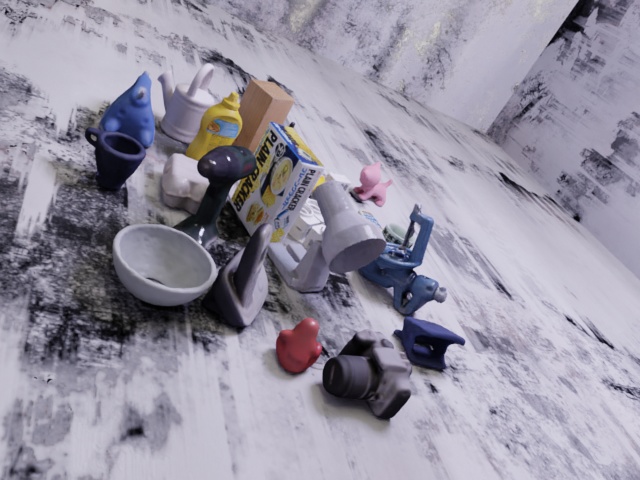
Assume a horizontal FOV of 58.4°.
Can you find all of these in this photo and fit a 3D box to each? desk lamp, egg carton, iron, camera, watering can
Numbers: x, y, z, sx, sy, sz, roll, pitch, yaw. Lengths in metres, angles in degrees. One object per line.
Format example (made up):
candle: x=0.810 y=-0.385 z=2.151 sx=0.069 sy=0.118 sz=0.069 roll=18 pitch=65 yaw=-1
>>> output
desk lamp: x=0.010 y=0.004 z=1.122 sx=0.118 sy=0.213 sz=0.202 roll=3 pitch=38 yaw=-44
egg carton: x=-0.275 y=-0.119 z=1.191 sx=0.107 sy=0.069 sz=0.150 roll=19 pitch=29 yaw=-25
iron: x=-0.416 y=-0.318 z=1.302 sx=0.119 sy=0.141 sz=0.258 roll=19 pitch=29 yaw=-24
camera: x=0.073 y=0.212 z=0.957 sx=0.137 sy=0.100 sz=0.143 roll=13 pitch=32 yaw=-33
watering can: x=-0.317 y=-0.347 z=1.400 sx=0.173 sy=0.194 sz=0.100 roll=21 pitch=28 yaw=-21

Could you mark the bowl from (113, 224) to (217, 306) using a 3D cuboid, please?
bowl: x=-0.255 y=0.051 z=0.911 sx=0.168 sy=0.074 sz=0.167 roll=25 pitch=27 yaw=-13

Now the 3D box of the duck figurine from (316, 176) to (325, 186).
duck figurine: x=-0.025 y=-0.181 z=1.550 sx=0.105 sy=0.086 sz=0.077 roll=12 pitch=32 yaw=-34

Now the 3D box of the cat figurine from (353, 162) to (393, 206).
cat figurine: x=0.160 y=-0.174 z=1.701 sx=0.128 sy=0.117 sz=0.067 roll=14 pitch=31 yaw=-32

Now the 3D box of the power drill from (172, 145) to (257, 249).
power drill: x=-0.197 y=-0.086 z=1.061 sx=0.075 sy=0.208 sz=0.230 roll=32 pitch=26 yaw=1

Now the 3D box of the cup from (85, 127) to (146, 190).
cup: x=-0.400 y=-0.151 z=1.083 sx=0.118 sy=0.095 sz=0.092 roll=29 pitch=26 yaw=-5

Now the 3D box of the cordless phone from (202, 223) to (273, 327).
cordless phone: x=-0.109 y=0.041 z=0.961 sx=0.094 sy=0.185 sz=0.147 roll=30 pitch=26 yaw=-4

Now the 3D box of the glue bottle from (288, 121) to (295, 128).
glue bottle: x=-0.106 y=-0.223 z=1.436 sx=0.078 sy=0.173 sz=0.037 roll=5 pitch=37 yaw=-43

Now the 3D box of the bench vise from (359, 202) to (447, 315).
bench vise: x=0.209 y=0.039 z=1.268 sx=0.207 sy=0.219 sz=0.122 roll=33 pitch=26 yaw=3

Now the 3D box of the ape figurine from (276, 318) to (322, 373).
ape figurine: x=-0.029 y=0.165 z=0.937 sx=0.078 sy=0.092 sz=0.076 roll=33 pitch=26 yaw=2

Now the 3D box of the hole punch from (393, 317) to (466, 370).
hole punch: x=0.221 y=0.194 z=1.159 sx=0.109 sy=0.091 sz=0.101 roll=18 pitch=29 yaw=-27
